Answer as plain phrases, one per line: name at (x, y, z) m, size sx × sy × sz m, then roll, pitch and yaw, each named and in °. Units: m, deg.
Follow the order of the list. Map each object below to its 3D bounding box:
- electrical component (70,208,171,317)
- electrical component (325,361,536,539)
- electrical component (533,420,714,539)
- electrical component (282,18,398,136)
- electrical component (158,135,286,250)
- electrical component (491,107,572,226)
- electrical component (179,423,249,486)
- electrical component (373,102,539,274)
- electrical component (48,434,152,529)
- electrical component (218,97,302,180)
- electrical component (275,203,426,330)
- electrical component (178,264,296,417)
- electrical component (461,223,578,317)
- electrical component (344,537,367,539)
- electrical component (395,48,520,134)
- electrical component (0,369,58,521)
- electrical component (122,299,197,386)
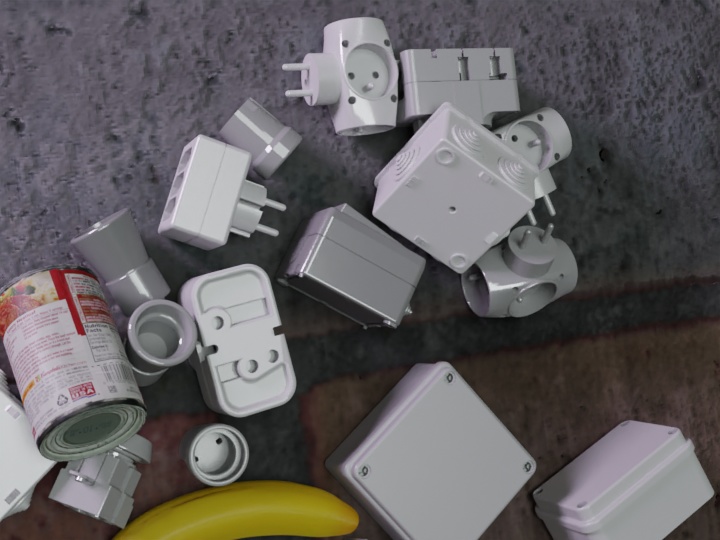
electrical component at (-0.154, -0.002, 0.708) m, size 0.044 × 0.044 × 0.065 m, roll -34°, pitch 103°, yaw -20°
electrical component at (0.051, 0.139, 0.768) m, size 0.108 × 0.056 × 0.108 m, roll -45°, pitch 102°, yaw -18°
electrical component at (0.197, 0.168, 0.812) m, size 0.113 × 0.078 × 0.057 m, roll -33°, pitch 100°, yaw -20°
electrical component at (-0.017, -0.137, 0.768) m, size 0.079 × 0.044 × 0.077 m, roll -6°, pitch 89°, yaw -22°
electrical component at (-0.088, -0.045, 0.732) m, size 0.077 × 0.047 × 0.065 m, roll 19°, pitch 79°, yaw -19°
electrical component at (0.125, -0.074, 0.819) m, size 0.077 × 0.044 × 0.079 m, roll -26°, pitch 96°, yaw -21°
electrical component at (-0.099, 0.121, 0.717) m, size 0.040 × 0.046 × 0.040 m, roll 2°, pitch 86°, yaw -21°
electrical component at (0.067, -0.055, 0.767) m, size 0.100 × 0.099 × 0.048 m, roll 33°, pitch 35°, yaw -16°
electrical component at (-0.163, 0.129, 0.688) m, size 0.048 × 0.066 × 0.055 m, roll 15°, pitch 70°, yaw 16°
electrical component at (-0.070, -0.092, 0.748) m, size 0.046 × 0.040 × 0.040 m, roll 41°, pitch 73°, yaw -8°
electrical component at (0.000, 0.000, 0.756) m, size 0.096 × 0.062 × 0.061 m, roll 29°, pitch 77°, yaw -17°
electrical component at (-0.085, 0.047, 0.721) m, size 0.054 × 0.059 × 0.095 m, roll -15°, pitch 92°, yaw -21°
electrical component at (0.123, -0.006, 0.798) m, size 0.077 × 0.079 × 0.044 m, roll -14°, pitch 55°, yaw -21°
electrical component at (0.004, 0.222, 0.751) m, size 0.066 × 0.048 × 0.055 m, roll 30°, pitch 69°, yaw -17°
electrical component at (0.068, -0.130, 0.797) m, size 0.089 × 0.050 × 0.055 m, roll -5°, pitch 88°, yaw -21°
electrical component at (-0.242, 0.112, 0.661) m, size 0.099 × 0.048 × 0.099 m, roll 47°, pitch 72°, yaw -13°
electrical component at (-0.136, 0.051, 0.697) m, size 0.044 × 0.065 × 0.044 m, roll 11°, pitch 63°, yaw -22°
